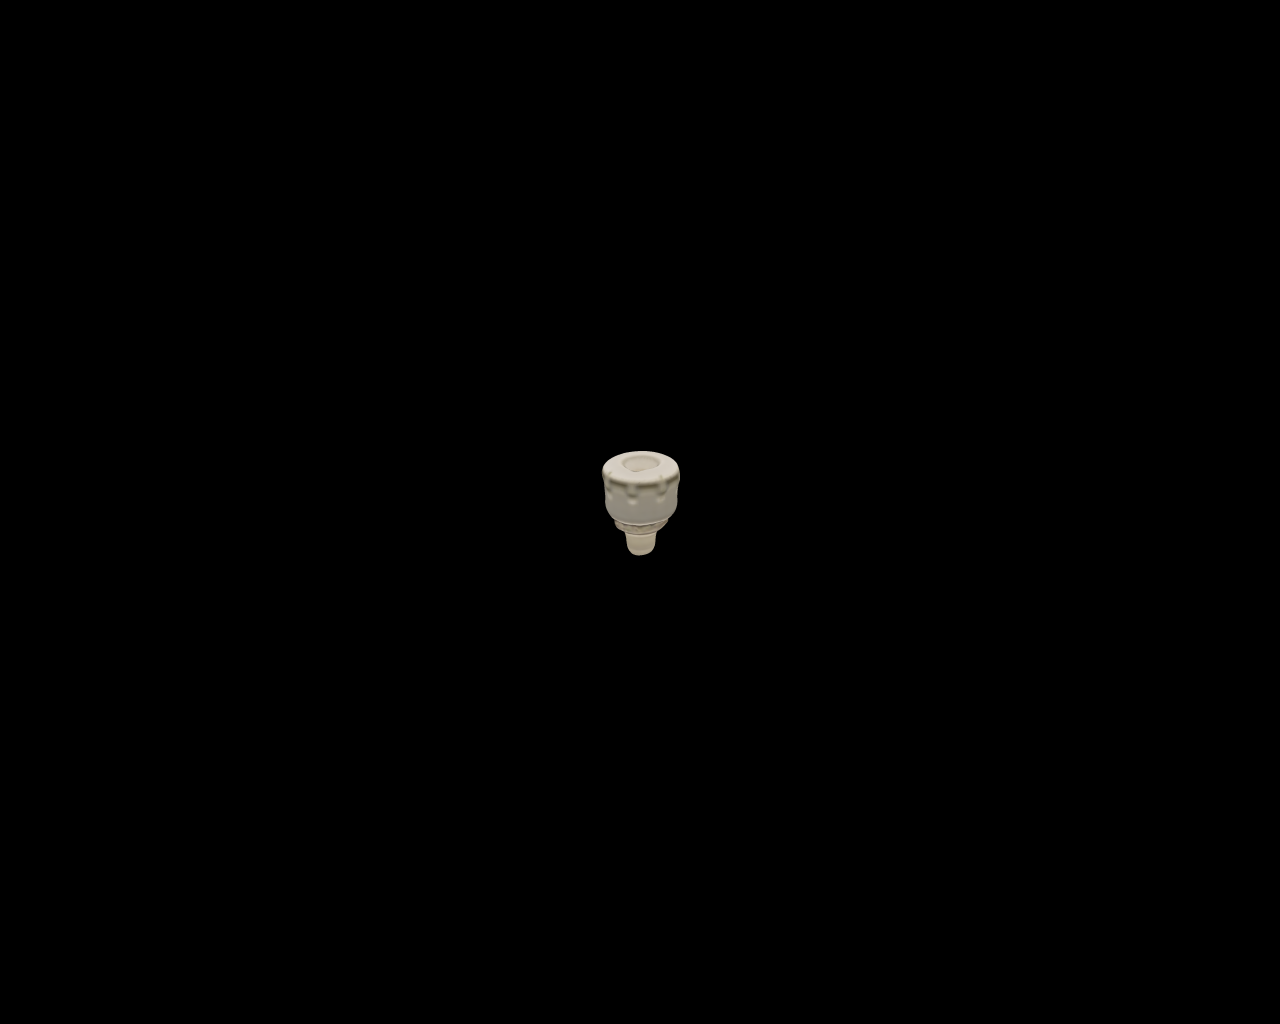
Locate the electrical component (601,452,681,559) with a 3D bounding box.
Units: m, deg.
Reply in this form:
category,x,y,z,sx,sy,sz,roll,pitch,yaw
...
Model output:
category,x,y,z,sx,sy,sz,roll,pitch,yaw
electrical component,0.001,-0.003,0.650,0.048,0.062,0.048,0,25,0
